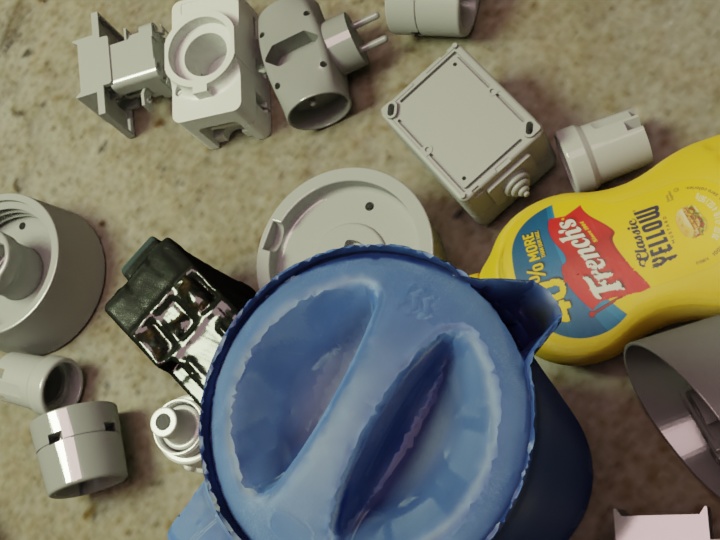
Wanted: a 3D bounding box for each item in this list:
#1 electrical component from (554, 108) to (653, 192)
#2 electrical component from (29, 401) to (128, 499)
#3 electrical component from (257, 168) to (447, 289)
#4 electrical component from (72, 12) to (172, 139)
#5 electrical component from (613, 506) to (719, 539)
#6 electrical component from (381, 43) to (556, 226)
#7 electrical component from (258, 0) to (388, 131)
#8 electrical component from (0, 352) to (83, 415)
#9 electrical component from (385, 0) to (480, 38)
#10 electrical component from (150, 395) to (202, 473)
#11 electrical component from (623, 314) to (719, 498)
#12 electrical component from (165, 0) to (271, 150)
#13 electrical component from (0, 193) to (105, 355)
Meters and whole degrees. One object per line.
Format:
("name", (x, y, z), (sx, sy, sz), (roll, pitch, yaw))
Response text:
("electrical component", (0.140, -0.069, 0.620), (0.046, 0.040, 0.040), (-21, 68, 8))
("electrical component", (-0.175, 0.114, 0.676), (0.055, 0.055, 0.047), (-22, 72, 13))
("electrical component", (0.000, 0.000, 0.639), (0.108, 0.060, 0.108), (-6, 72, 19))
("electrical component", (-0.161, -0.139, 0.752), (0.064, 0.042, 0.081), (-14, 71, 12))
("electrical component", (0.157, 0.153, 0.546), (0.081, 0.042, 0.063), (-7, 76, 20))
("electrical component", (0.070, -0.073, 0.635), (0.062, 0.061, 0.096), (-42, 65, 5))
("electrical component", (-0.020, -0.142, 0.699), (0.079, 0.043, 0.077), (-23, 68, 13))
("electrical component", (-0.213, 0.074, 0.709), (0.046, 0.040, 0.040), (8, 77, 27))
("electrical component", (0.047, -0.174, 0.678), (0.047, 0.055, 0.055), (11, 78, 19))
("electrical component", (-0.104, 0.096, 0.649), (0.048, 0.062, 0.048), (-6, 72, 18))
("electrical component", (0.181, 0.070, 0.533), (0.064, 0.099, 0.099), (-24, 67, 6))
("electrical component", (-0.094, -0.135, 0.718), (0.050, 0.056, 0.089), (-9, 71, 18))
("electrical component", (-0.235, 0.000, 0.727), (0.108, 0.060, 0.108), (-6, 72, 19))
